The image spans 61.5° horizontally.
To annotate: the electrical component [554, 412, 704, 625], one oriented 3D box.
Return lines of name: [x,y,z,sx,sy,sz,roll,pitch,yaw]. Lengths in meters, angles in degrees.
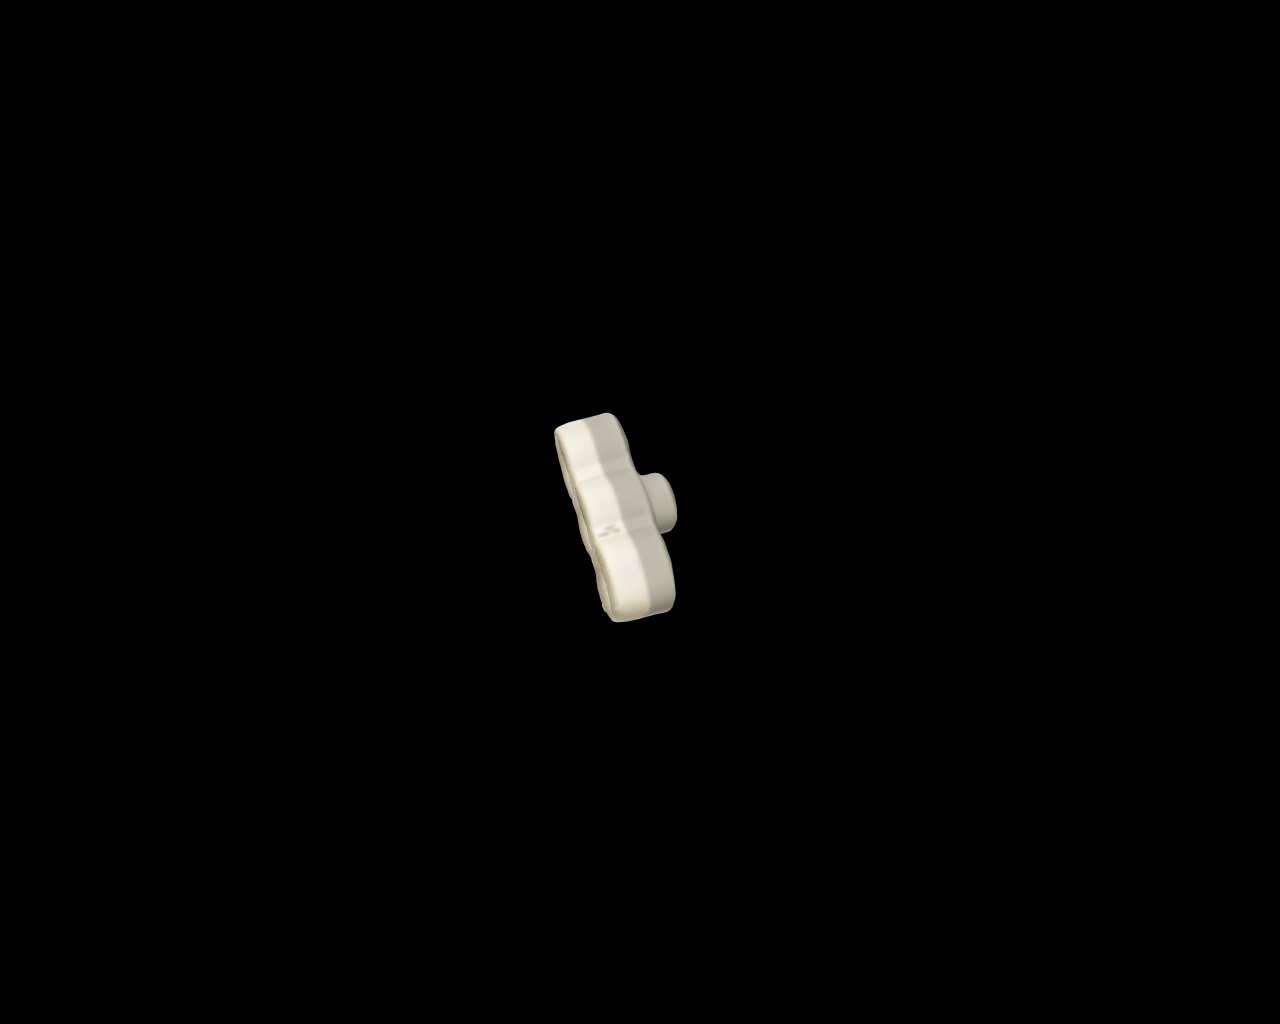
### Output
electrical component: [0.001,-0.003,0.650,0.074,0.138,0.052,-15,-32,-9]
